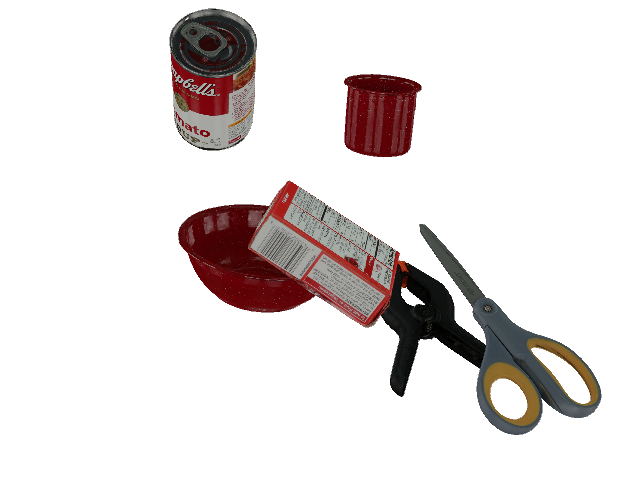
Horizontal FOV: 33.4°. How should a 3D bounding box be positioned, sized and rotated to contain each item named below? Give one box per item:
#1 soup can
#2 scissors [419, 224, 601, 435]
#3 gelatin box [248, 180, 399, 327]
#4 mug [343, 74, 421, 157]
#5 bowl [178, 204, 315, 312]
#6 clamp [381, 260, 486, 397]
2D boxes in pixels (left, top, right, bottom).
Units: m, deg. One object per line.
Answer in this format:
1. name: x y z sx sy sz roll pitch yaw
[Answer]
1. soup can: -0.087 -0.129 0.868 0.068 0.068 0.102 0 -30 -6
2. scissors: 0.117 0.069 0.797 0.096 0.016 0.202 -34 60 -28
3. gelatin box: 0.004 0.007 0.654 0.089 0.030 0.073 34 20 -5
4. mug: 0.079 -0.153 1.295 0.093 0.081 0.117 18 26 31
5. bowl: -0.055 0.022 1.003 0.162 0.055 0.162 6 24 -3
6. clamp: 0.119 0.089 1.112 0.120 0.171 0.039 2 -44 -12
